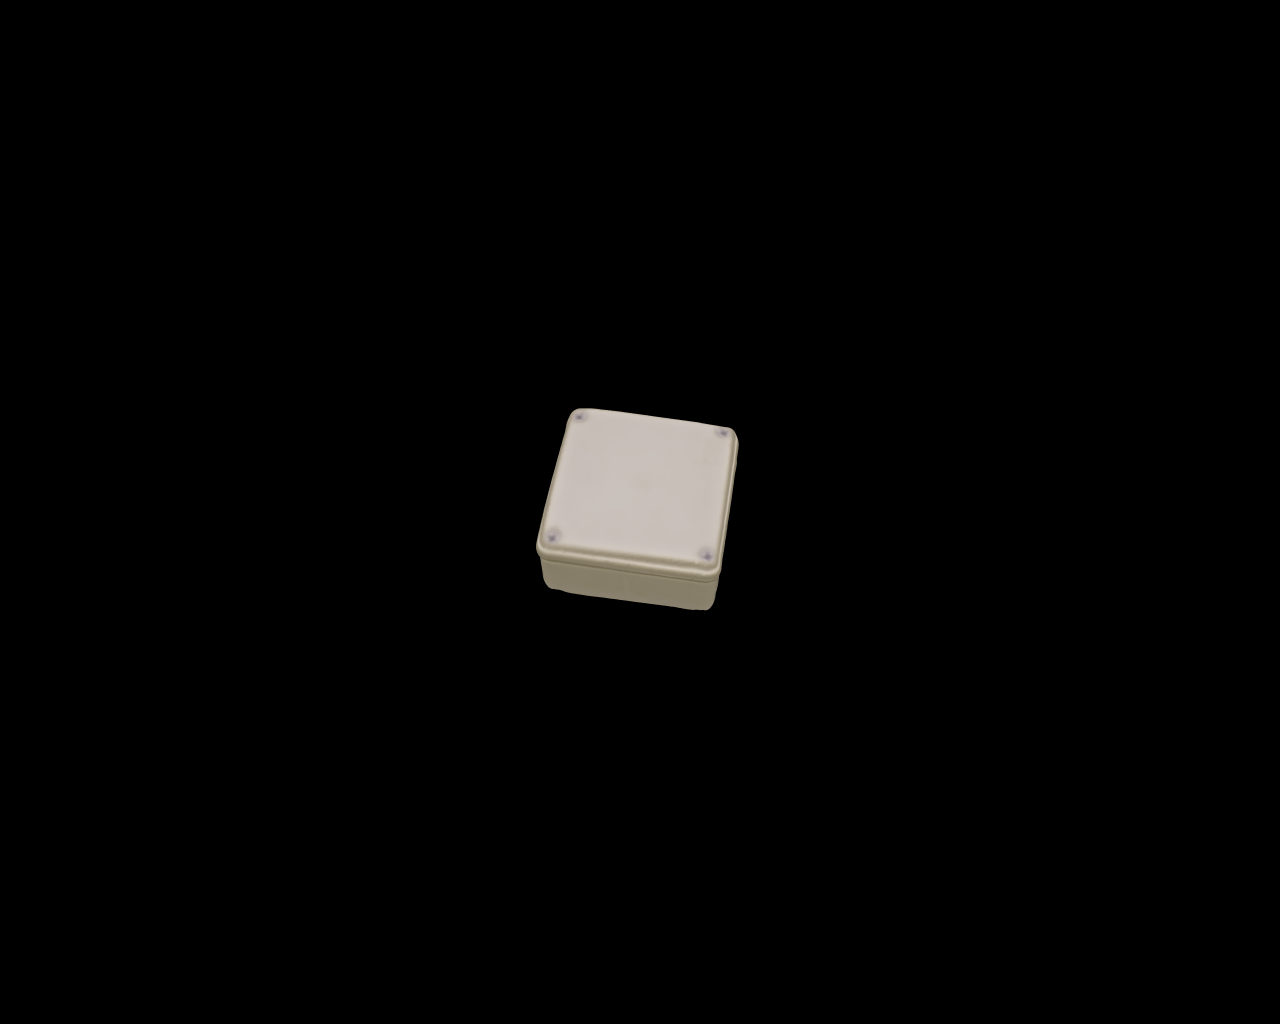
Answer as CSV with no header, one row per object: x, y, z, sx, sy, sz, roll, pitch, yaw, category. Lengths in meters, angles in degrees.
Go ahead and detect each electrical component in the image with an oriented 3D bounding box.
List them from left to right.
0.001,-0.003,0.650,0.109,0.109,0.056,8,-33,5,electrical component
